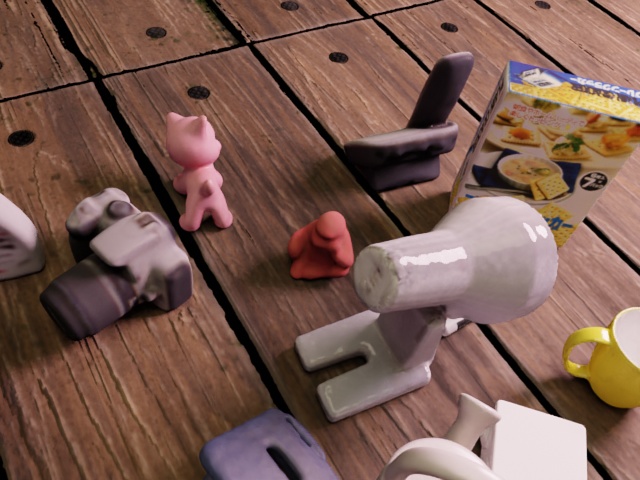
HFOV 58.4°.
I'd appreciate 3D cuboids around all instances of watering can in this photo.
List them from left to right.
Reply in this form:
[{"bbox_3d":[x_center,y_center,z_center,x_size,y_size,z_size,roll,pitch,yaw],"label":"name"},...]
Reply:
[{"bbox_3d":[0.091,0.201,0.448,0.101,0.194,0.173,10,51,-1],"label":"watering can"}]

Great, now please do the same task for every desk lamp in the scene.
[{"bbox_3d":[0.095,0.062,0.545,0.204,0.213,0.117,-17,57,-21],"label":"desk lamp"}]

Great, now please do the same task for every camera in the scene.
[{"bbox_3d":[-0.223,0.026,0.592,0.143,0.101,0.137,38,56,19],"label":"camera"}]

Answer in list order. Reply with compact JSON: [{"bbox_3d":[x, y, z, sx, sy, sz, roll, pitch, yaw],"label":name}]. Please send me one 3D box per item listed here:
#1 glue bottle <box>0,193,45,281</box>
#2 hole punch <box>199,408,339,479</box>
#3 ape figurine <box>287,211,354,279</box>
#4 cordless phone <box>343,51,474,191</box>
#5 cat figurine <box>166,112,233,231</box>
[{"bbox_3d":[-0.331,-0.022,0.565,0.078,0.173,0.037,-16,56,-20],"label":"glue bottle"},{"bbox_3d":[-0.041,0.202,0.491,0.101,0.091,0.108,-32,63,-29],"label":"hole punch"},{"bbox_3d":[0.006,0.002,0.654,0.077,0.092,0.076,34,55,17],"label":"ape figurine"},{"bbox_3d":[0.116,-0.162,0.742,0.148,0.185,0.094,-18,57,-22],"label":"cordless phone"},{"bbox_3d":[-0.146,-0.092,0.686,0.067,0.118,0.127,-11,55,-17],"label":"cat figurine"}]
